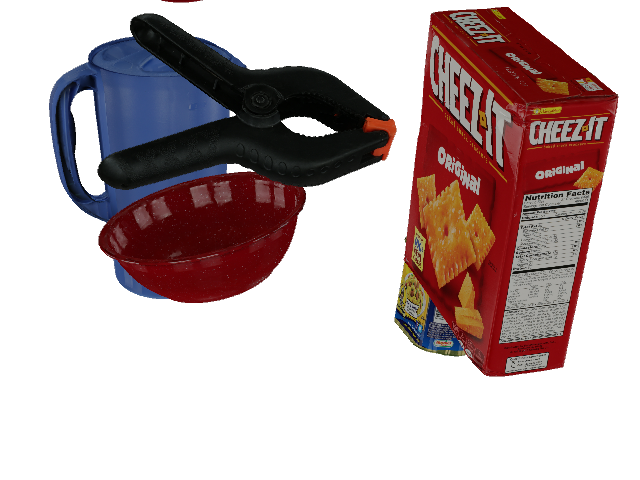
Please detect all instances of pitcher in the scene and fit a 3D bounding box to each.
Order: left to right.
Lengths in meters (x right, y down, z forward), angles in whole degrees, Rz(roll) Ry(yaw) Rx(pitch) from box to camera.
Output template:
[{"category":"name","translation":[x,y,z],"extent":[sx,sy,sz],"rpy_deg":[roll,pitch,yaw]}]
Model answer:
[{"category":"pitcher","translation":[-0.160,-0.068,1.030],"extent":[0.149,0.243,0.144],"rpy_deg":[10,27,15]}]

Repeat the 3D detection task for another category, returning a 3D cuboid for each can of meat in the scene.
[{"category":"can of meat","translation":[0.108,0.050,0.983],"extent":[0.057,0.084,0.102],"rpy_deg":[5,15,-14]}]

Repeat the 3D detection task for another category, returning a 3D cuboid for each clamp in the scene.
[{"category":"clamp","translation":[-0.043,-0.081,0.630],"extent":[0.171,0.120,0.039],"rpy_deg":[2,-23,-12]}]

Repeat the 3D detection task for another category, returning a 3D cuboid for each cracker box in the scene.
[{"category":"cracker box","translation":[0.123,-0.036,0.759],"extent":[0.072,0.214,0.164],"rpy_deg":[-7,33,-15]}]

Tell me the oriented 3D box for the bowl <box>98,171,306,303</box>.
[{"category":"bowl","translation":[-0.085,0.003,0.823],"extent":[0.162,0.055,0.162],"rpy_deg":[-10,24,5]}]

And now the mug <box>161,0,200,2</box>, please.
[{"category":"mug","translation":[-0.114,-0.230,0.792],"extent":[0.117,0.081,0.093],"rpy_deg":[0,40,4]}]
